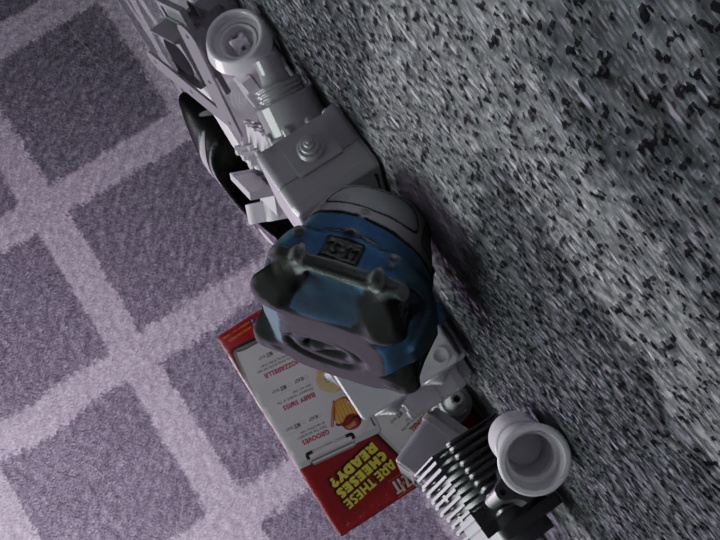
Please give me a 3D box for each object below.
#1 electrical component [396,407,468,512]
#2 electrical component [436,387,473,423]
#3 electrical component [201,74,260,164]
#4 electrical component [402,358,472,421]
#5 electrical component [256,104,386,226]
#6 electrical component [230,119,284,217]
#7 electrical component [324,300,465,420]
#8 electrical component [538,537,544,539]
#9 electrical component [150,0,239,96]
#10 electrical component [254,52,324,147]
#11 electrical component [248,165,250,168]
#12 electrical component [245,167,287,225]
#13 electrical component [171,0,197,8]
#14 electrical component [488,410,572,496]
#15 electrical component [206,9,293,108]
[{"bbox_3d":[0.089,0.172,0.890,0.109,0.056,0.108,34,169,13],"label":"electrical component"},{"bbox_3d":[0.080,0.114,0.927,0.035,0.035,0.061,56,172,11],"label":"electrical component"},{"bbox_3d":[-0.114,-0.155,1.034,0.099,0.048,0.099,60,174,-28],"label":"electrical component"},{"bbox_3d":[0.049,0.073,0.863,0.061,0.061,0.096,57,-177,0],"label":"electrical component"},{"bbox_3d":[-0.021,-0.055,0.692,0.061,0.062,0.096,55,175,20],"label":"electrical component"},{"bbox_3d":[-0.057,-0.085,0.832,0.121,0.079,0.063,-139,38,-72],"label":"electrical component"},{"bbox_3d":[0.017,0.051,0.788,0.099,0.100,0.048,57,-173,3],"label":"electrical component"},{"bbox_3d":[0.154,0.261,1.093,0.065,0.044,0.044,60,177,31],"label":"electrical component"},{"bbox_3d":[-0.120,-0.182,0.840,0.042,0.064,0.081,33,159,45],"label":"electrical component"},{"bbox_3d":[-0.051,-0.114,0.723,0.062,0.048,0.048,65,174,-10],"label":"electrical component"},{"bbox_3d":[-0.067,-0.080,1.058,0.076,0.047,0.066,59,175,-21],"label":"electrical component"},{"bbox_3d":[-0.064,-0.076,0.945,0.058,0.078,0.057,-152,50,-80],"label":"electrical component"},{"bbox_3d":[-0.136,-0.214,0.917,0.077,0.043,0.079,57,175,3],"label":"electrical component"},{"bbox_3d":[0.102,0.110,0.666,0.044,0.044,0.065,58,180,-5],"label":"electrical component"},{"bbox_3d":[-0.079,-0.152,0.757,0.066,0.048,0.055,55,-178,21],"label":"electrical component"}]
